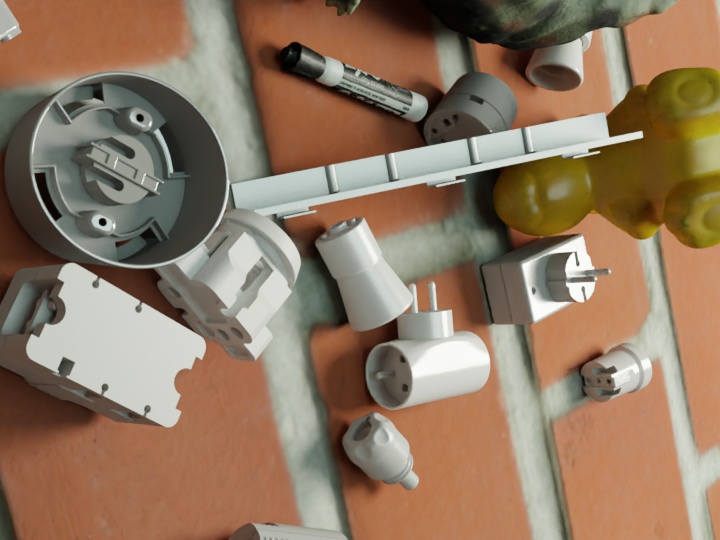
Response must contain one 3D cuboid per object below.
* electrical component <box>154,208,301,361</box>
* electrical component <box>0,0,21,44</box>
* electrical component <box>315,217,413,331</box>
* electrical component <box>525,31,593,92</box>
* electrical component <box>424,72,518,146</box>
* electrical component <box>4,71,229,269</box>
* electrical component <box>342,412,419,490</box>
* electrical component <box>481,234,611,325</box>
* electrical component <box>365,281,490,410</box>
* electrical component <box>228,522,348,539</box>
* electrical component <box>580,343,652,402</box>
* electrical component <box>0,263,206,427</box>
[{"bbox_3d":[-0.070,0.003,0.598,0.078,0.058,0.057,54,57,-27],"label":"electrical component"},{"bbox_3d":[-0.204,-0.111,0.474,0.096,0.062,0.061,-47,118,-35],"label":"electrical component"},{"bbox_3d":[0.000,0.000,0.677,0.044,0.044,0.065,-40,109,-38],"label":"electrical component"},{"bbox_3d":[0.155,-0.173,0.834,0.045,0.045,0.055,29,68,-39],"label":"electrical component"},{"bbox_3d":[0.079,-0.105,0.751,0.055,0.055,0.047,53,51,-28],"label":"electrical component"},{"bbox_3d":[-0.125,-0.049,0.544,0.099,0.064,0.099,3,85,-43],"label":"electrical component"},{"bbox_3d":[0.017,0.120,0.690,0.061,0.035,0.035,50,56,-33],"label":"electrical component"},{"bbox_3d":[0.147,0.005,0.793,0.083,0.076,0.047,-22,102,-42],"label":"electrical component"},{"bbox_3d":[0.044,0.048,0.713,0.077,0.043,0.079,-5,91,-44],"label":"electrical component"},{"bbox_3d":[-0.047,0.168,0.618,0.081,0.043,0.043,19,74,-41],"label":"electrical component"},{"bbox_3d":[0.207,0.084,0.871,0.046,0.040,0.040,-17,99,-37],"label":"electrical component"},{"bbox_3d":[-0.133,0.039,0.535,0.089,0.056,0.050,36,64,-37],"label":"electrical component"}]
